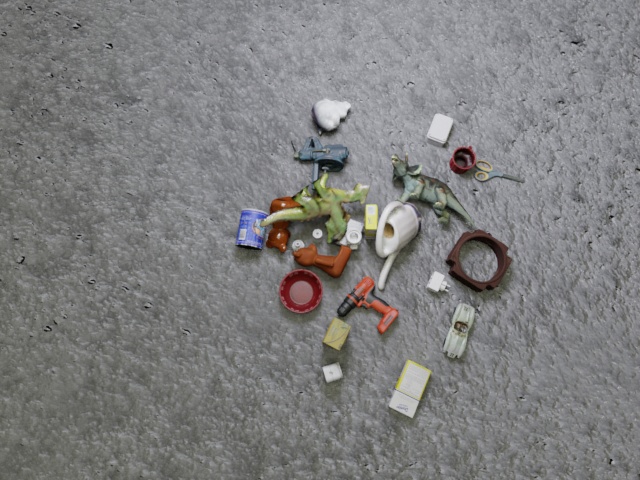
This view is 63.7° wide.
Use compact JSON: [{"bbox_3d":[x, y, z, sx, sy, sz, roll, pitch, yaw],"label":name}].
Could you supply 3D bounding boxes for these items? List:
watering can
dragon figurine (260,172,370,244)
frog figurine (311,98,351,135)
[{"bbox_3d":[0.277,0.003,1.903,0.105,0.340,0.227,24,39,36],"label":"watering can"},{"bbox_3d":[0.006,-0.095,1.879,0.412,0.122,0.241,-38,99,-8],"label":"dragon figurine"},{"bbox_3d":[0.049,-0.507,2.052,0.159,0.120,0.140,-22,58,6],"label":"frog figurine"}]
